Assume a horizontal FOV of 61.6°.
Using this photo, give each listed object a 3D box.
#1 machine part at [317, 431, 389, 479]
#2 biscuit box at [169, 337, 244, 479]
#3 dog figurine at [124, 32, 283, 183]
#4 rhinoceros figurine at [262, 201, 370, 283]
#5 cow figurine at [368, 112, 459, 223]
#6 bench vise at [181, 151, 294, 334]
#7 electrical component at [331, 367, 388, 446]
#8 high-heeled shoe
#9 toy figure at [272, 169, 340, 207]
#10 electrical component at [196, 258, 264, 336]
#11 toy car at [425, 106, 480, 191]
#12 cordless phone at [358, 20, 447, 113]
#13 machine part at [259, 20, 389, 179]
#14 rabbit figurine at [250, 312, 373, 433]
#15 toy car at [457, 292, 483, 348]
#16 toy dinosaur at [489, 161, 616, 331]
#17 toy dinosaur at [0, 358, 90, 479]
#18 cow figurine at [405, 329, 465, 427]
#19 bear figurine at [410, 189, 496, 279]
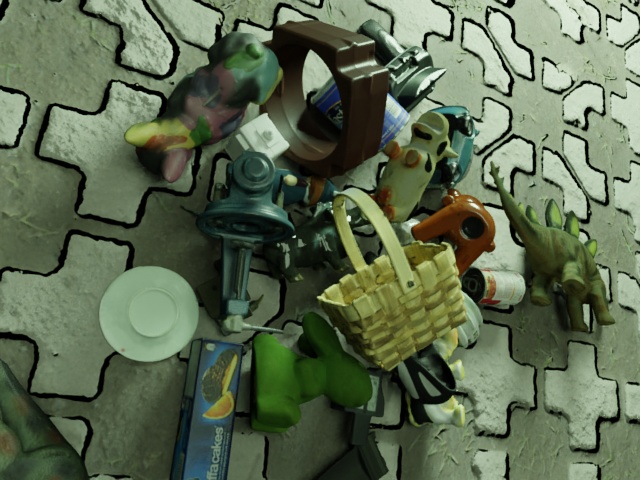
[{"bbox_3d":[0.040,0.348,0.798,0.139,0.039,0.084,-18,92,-31],"label":"machine part"},{"bbox_3d":[-0.150,0.235,0.713,0.063,0.059,0.202,13,73,-24],"label":"biscuit box"},{"bbox_3d":[-0.166,-0.177,0.745,0.108,0.191,0.219,47,46,-17],"label":"dog figurine"},{"bbox_3d":[-0.002,-0.003,0.829,0.190,0.073,0.112,-20,99,-27],"label":"rhinoceros figurine"},{"bbox_3d":[0.158,-0.119,0.892,0.127,0.086,0.194,12,104,-55],"label":"cow figurine"},{"bbox_3d":[-0.104,0.002,0.692,0.129,0.223,0.240,10,71,-22],"label":"bench vise"},{"bbox_3d":[0.060,0.250,0.825,0.075,0.048,0.119,14,72,-23],"label":"electrical component"},{"bbox_3d":[0.131,0.131,0.835,0.086,0.145,0.248,-13,86,-30],"label":"high-heeled shoe"},{"bbox_3d":[-0.032,-0.080,0.847,0.154,0.064,0.057,1,97,-32],"label":"toy figure"},{"bbox_3d":[-0.130,0.076,0.774,0.078,0.045,0.102,-33,91,-2],"label":"electrical component"},{"bbox_3d":[0.239,-0.158,0.989,0.103,0.109,0.161,19,77,-45],"label":"toy car"},{"bbox_3d":[0.125,-0.324,0.992,0.184,0.088,0.146,45,62,2],"label":"cordless phone"},{"bbox_3d":[0.001,-0.210,0.802,0.087,0.201,0.201,-28,137,-34],"label":"machine part"},{"bbox_3d":[-0.013,0.194,0.765,0.170,0.121,0.159,3,54,-12],"label":"rabbit figurine"},{"bbox_3d":[0.213,0.099,0.936,0.073,0.056,0.201,-44,99,-29],"label":"toy car"},{"bbox_3d":[0.456,0.032,1.035,0.470,0.105,0.198,39,47,-32],"label":"toy dinosaur"},{"bbox_3d":[-0.320,0.309,0.582,0.192,0.131,0.405,19,65,-35],"label":"toy dinosaur"},{"bbox_3d":[0.188,0.220,0.885,0.098,0.068,0.167,-4,73,16],"label":"cow figurine"},{"bbox_3d":[0.237,-0.023,0.942,0.132,0.196,0.120,-39,93,9],"label":"bear figurine"}]
